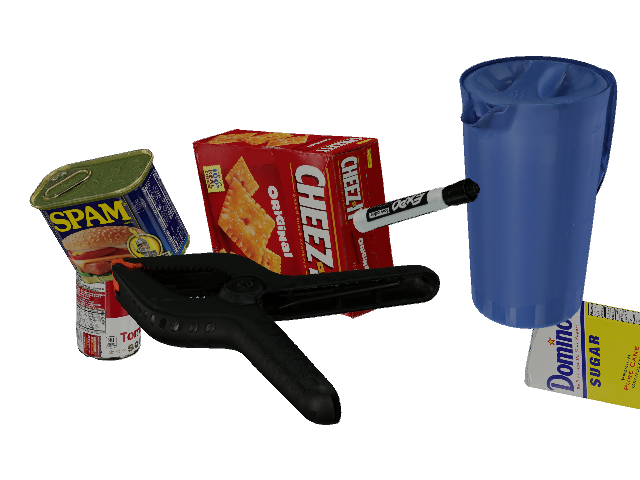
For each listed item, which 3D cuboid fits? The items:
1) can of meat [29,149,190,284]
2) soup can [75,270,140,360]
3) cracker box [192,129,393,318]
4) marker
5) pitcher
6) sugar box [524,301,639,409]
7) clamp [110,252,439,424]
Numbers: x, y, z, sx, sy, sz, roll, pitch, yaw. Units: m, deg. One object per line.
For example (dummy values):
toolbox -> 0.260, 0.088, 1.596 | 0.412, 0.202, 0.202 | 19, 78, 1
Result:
can of meat -> -0.164, -0.017, 0.847 | 0.102, 0.084, 0.057 | -9, 35, 21
soup can -> -0.221, 0.066, 1.112 | 0.068, 0.102, 0.068 | 4, 22, -2
cracker box -> -0.030, -0.022, 1.073 | 0.071, 0.164, 0.214 | -22, 22, -38
marker -> 0.076, -0.028, 0.858 | 0.121, 0.020, 0.020 | -16, -11, 42
pitcher -> 0.206, -0.047, 1.009 | 0.149, 0.243, 0.145 | 0, 28, 7
sugar box -> 0.299, 0.116, 1.067 | 0.176, 0.093, 0.048 | 9, 22, 8
clamp -> -0.037, 0.040, 0.678 | 0.210, 0.036, 0.164 | 15, 30, 30
